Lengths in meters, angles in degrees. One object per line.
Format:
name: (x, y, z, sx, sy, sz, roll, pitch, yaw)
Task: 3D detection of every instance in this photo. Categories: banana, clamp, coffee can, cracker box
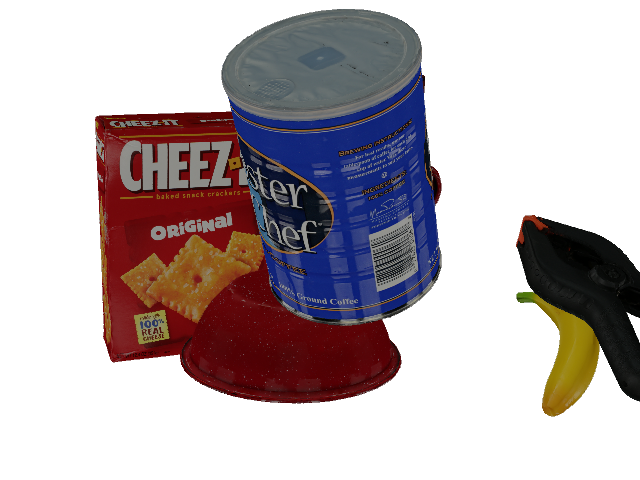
banana: (0.237, 0.099, 1.034, 0.070, 0.037, 0.197, -29, 23, 17)
clamp: (0.210, 0.037, 0.743, 0.120, 0.039, 0.172, -8, 43, -31)
coffee can: (0.010, -0.039, 0.581, 0.103, 0.140, 0.103, -7, 38, 5)
cracker box: (-0.116, -0.005, 0.968, 0.164, 0.214, 0.072, -4, 19, -18)

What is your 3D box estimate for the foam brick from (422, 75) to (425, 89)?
foam brick: (0.042, -0.114, 0.892, 0.078, 0.051, 0.053, 11, 20, 19)

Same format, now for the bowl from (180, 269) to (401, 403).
bowl: (-0.020, 0.059, 0.769, 0.162, 0.055, 0.162, 2, 16, -1)

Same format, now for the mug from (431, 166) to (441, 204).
mug: (0.064, -0.048, 1.077, 0.117, 0.081, 0.093, -5, 31, -9)
